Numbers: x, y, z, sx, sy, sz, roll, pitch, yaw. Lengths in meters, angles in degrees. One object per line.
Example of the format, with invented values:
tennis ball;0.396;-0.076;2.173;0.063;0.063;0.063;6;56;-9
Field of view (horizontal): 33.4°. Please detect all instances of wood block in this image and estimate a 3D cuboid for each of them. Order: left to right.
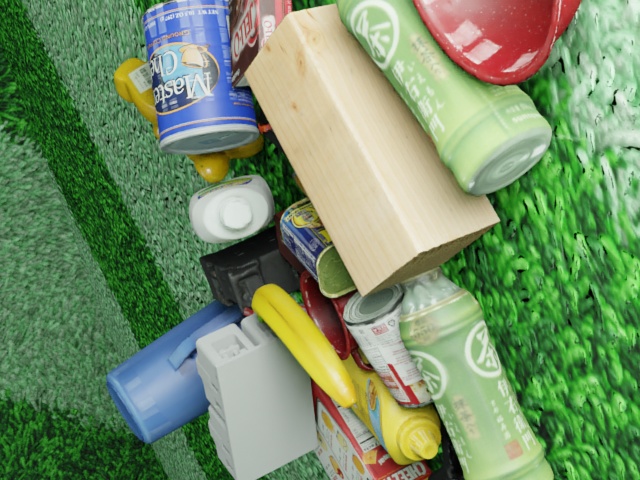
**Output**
wood block;0.037;-0.073;0.830;0.206;0.090;0.090;62;144;11

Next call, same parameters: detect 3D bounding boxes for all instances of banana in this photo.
banana;-0.022;0.091;1.045;0.198;0.037;0.069;42;167;53

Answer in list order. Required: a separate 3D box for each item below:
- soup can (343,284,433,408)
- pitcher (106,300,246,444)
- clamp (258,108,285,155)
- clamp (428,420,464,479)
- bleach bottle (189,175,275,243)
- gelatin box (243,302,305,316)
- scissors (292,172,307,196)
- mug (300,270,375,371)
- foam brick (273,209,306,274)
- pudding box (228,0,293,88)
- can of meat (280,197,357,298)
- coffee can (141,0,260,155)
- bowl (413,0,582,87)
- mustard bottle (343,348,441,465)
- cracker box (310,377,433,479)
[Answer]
soup can;0.073;0.091;0.955;0.102;0.068;0.069;57;165;-22
pitcher;-0.154;0.157;1.405;0.145;0.242;0.149;24;141;58
clamp;-0.018;-0.111;1.040;0.172;0.039;0.120;158;92;-74
clamp;0.140;0.236;1.002;0.164;0.036;0.210;-110;14;-45
bleach bottle;-0.089;-0.032;1.144;0.251;0.102;0.068;-163;57;-82
gelatin box;-0.039;0.087;1.255;0.073;0.089;0.030;-172;94;-68
scissors;-0.017;-0.075;1.000;0.096;0.016;0.201;33;165;46
mug;0.043;0.068;1.023;0.117;0.081;0.093;68;161;-4
foam brick;-0.007;0.001;1.123;0.078;0.051;0.053;44;151;48
pudding box;-0.056;-0.199;0.989;0.114;0.039;0.090;148;121;-72
can of meat;0.025;-0.005;0.956;0.084;0.102;0.057;47;155;48
coffee can;-0.123;-0.167;1.099;0.103;0.102;0.140;155;107;-71
bowl;0.105;-0.173;0.611;0.162;0.055;0.162;53;157;33
mustard bottle;0.073;0.167;1.053;0.192;0.058;0.096;-137;34;-69
cracker box;0.041;0.226;1.235;0.214;0.072;0.164;56;159;23
